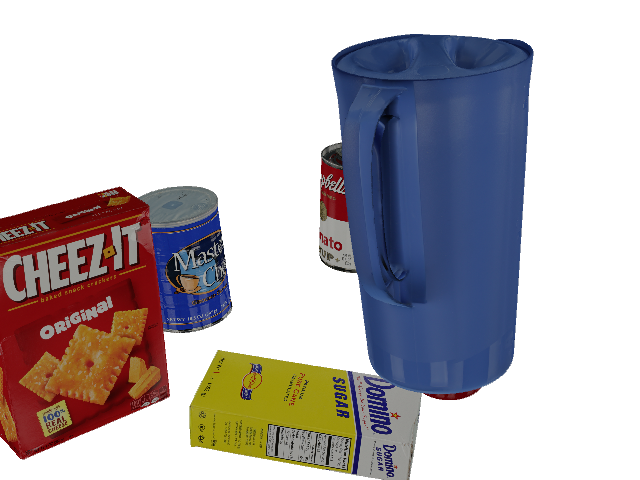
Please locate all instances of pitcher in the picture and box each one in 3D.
[{"bbox_3d":[0.075,-0.015,0.743,0.149,0.243,0.145,-10,23,-12],"label":"pitcher"}]

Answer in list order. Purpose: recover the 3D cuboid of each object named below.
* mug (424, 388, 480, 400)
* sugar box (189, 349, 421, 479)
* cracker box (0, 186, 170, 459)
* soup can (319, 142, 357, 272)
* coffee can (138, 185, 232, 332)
[{"bbox_3d":[0.136,0.102,1.096,0.093,0.081,0.117,17,39,28],"label":"mug"},{"bbox_3d":[-0.010,0.139,0.858,0.176,0.048,0.093,6,25,7],"label":"sugar box"},{"bbox_3d":[-0.233,0.076,1.002,0.163,0.214,0.072,-19,29,-33],"label":"cracker box"},{"bbox_3d":[0.033,-0.030,0.960,0.068,0.102,0.068,1,25,-1],"label":"soup can"},{"bbox_3d":[-0.161,0.021,1.234,0.103,0.140,0.103,-5,26,2],"label":"coffee can"}]
